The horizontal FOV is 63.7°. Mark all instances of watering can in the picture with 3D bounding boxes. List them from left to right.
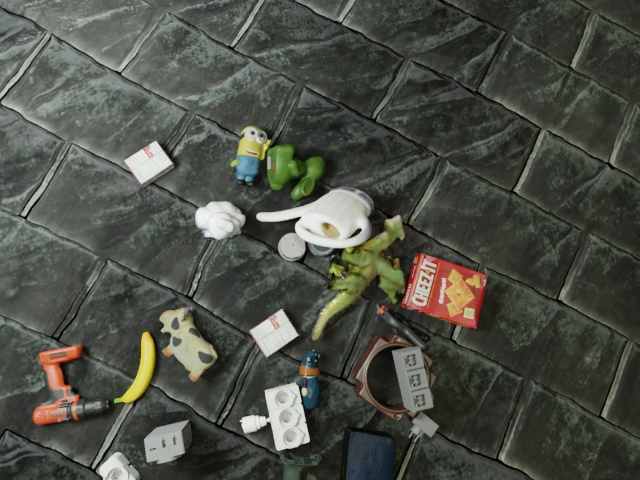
[{"bbox_3d":[0.004,-0.074,1.468,0.350,0.101,0.228,19,44,31],"label":"watering can"}]

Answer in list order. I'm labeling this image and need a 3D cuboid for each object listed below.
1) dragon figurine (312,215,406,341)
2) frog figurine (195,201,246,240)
[{"bbox_3d":[0.139,0.115,1.476,0.242,0.122,0.412,19,86,-12],"label":"dragon figurine"},{"bbox_3d":[-0.277,-0.058,1.422,0.137,0.158,0.124,13,78,-5],"label":"frog figurine"}]
